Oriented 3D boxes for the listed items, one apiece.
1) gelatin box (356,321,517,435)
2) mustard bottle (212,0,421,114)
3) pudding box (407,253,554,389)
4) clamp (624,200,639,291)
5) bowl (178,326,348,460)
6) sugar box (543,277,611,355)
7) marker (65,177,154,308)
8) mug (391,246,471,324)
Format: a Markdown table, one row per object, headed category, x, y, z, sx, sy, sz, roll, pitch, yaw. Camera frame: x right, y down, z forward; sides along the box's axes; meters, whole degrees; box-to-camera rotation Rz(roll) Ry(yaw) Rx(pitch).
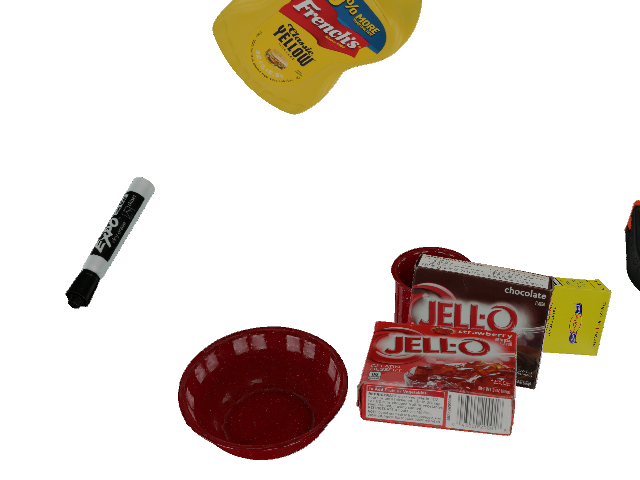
| category | x | y | z | sx | sy | sz | roll | pitch | yaw |
| --- | --- | --- | --- | --- | --- | --- | --- | --- | --- |
| gelatin box | 0.071 | 0.079 | 0.632 | 0.089 | 0.030 | 0.073 | 5 | 25 | 10 |
| mustard bottle | 0.013 | -0.162 | 0.736 | 0.192 | 0.096 | 0.058 | -25 | 23 | 47 |
| pudding box | 0.128 | 0.065 | 0.872 | 0.113 | 0.090 | 0.039 | 9 | 23 | 9 |
| clamp | 0.266 | 0.036 | 0.699 | 0.120 | 0.039 | 0.171 | -2 | 45 | -19 |
| bowl | -0.052 | 0.155 | 1.018 | 0.162 | 0.055 | 0.162 | -4 | 38 | 3 |
| sugar box | 0.267 | 0.092 | 1.339 | 0.176 | 0.093 | 0.048 | 3 | 19 | -12 |
| marker | -0.160 | 0.002 | 0.815 | 0.020 | 0.121 | 0.020 | 17 | -34 | 11 |
| mug | 0.132 | 0.071 | 1.185 | 0.093 | 0.081 | 0.117 | -25 | 41 | -31 |
